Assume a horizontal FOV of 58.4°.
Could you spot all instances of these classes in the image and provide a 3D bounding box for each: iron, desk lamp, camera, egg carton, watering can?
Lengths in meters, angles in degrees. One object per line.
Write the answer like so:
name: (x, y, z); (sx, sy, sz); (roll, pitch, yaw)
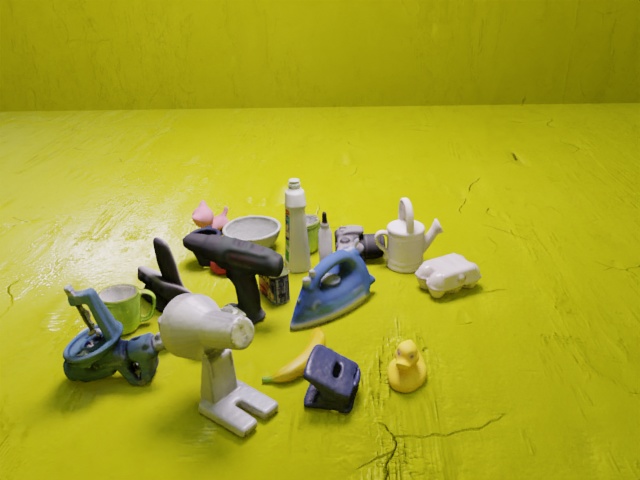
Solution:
iron: (0.019, 0.098, 1.344); (0.118, 0.141, 0.259); (20, 33, 36)
desk lamp: (-0.182, 0.213, 1.043); (0.202, 0.214, 0.118); (17, 32, 33)
camera: (0.109, 0.017, 1.549); (0.137, 0.101, 0.143); (-3, 26, -2)
egg carton: (0.320, 0.089, 1.427); (0.151, 0.069, 0.107); (-14, 29, -23)
watering can: (0.233, -0.020, 1.512); (0.173, 0.194, 0.100); (-14, 29, -23)

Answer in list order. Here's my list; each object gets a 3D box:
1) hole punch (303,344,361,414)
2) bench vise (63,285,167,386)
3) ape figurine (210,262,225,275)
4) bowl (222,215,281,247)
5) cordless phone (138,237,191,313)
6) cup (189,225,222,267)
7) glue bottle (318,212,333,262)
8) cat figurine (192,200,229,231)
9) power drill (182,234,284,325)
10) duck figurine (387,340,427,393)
hole punch: (0.024, 0.258, 1.079); (0.101, 0.091, 0.109); (4, 27, 12)
bench vise: (-0.408, 0.177, 1.122); (0.208, 0.220, 0.121); (-10, 27, -15)
ape figurine: (-0.257, 0.043, 1.528); (0.076, 0.092, 0.078); (2, 27, 7)
bowl: (-0.193, -0.006, 1.643); (0.167, 0.075, 0.167); (-1, 26, 1)
cordless phone: (-0.385, 0.065, 1.386); (0.147, 0.185, 0.094); (21, 34, 38)
cup: (-0.311, 0.019, 1.577); (0.091, 0.095, 0.117); (-1, 26, 1)
glue bottle: (0.014, 0.005, 1.496); (0.037, 0.173, 0.078); (-3, 26, -2)
cat figurine: (-0.329, -0.064, 1.720); (0.128, 0.118, 0.067); (-18, 31, -30)
power drill: (-0.194, 0.087, 1.304); (0.229, 0.208, 0.075); (3, 27, 9)
duck figurine: (0.172, 0.235, 1.122); (0.077, 0.086, 0.105); (10, 29, 22)
